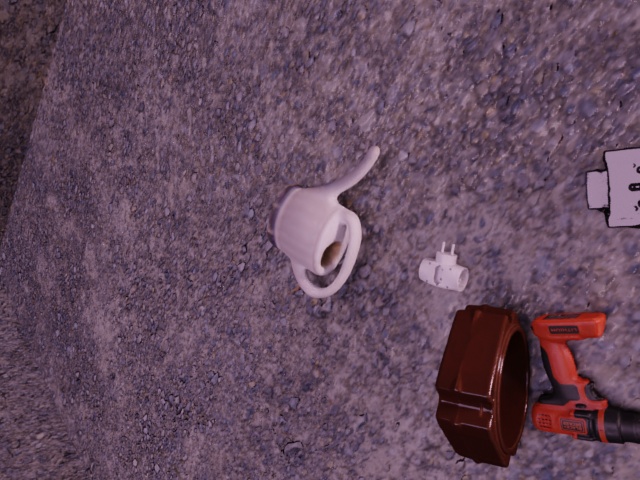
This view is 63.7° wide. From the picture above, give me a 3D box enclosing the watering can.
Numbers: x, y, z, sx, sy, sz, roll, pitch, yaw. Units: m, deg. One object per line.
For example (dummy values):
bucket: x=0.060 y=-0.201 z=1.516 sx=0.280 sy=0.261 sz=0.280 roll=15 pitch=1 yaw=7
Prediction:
watering can: x=0.003 y=-0.054 z=1.064 sx=0.227 sy=0.104 sz=0.343 roll=29 pitch=111 yaw=35
